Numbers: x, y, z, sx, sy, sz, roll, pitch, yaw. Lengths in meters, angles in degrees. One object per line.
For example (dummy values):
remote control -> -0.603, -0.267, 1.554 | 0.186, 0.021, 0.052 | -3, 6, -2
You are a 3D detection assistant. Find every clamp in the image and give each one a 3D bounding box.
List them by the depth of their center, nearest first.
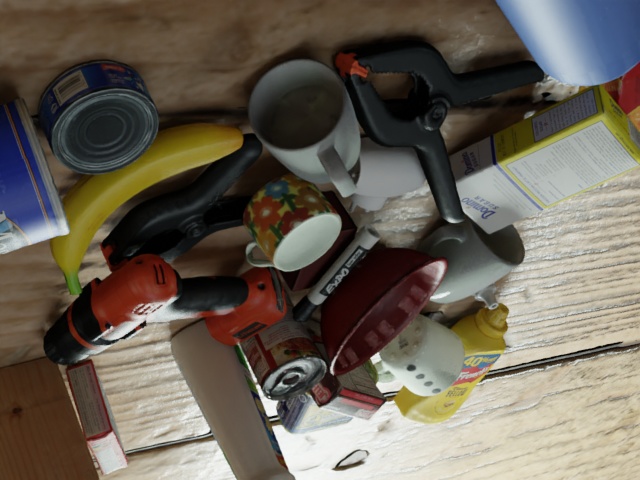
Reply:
clamp -> -0.109, -0.028, 0.915 | 0.171, 0.039, 0.120 | -26, 145, -13
clamp -> 0.093, -0.105, 0.935 | 0.209, 0.036, 0.165 | 13, 105, -36

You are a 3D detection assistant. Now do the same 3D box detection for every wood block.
wood block -> -0.254, 0.220, 0.971 | 0.090, 0.206, 0.090 | -13, 141, -23

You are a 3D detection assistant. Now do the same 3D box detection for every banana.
banana -> -0.154, -0.041, 0.863 | 0.198, 0.037, 0.069 | -40, 128, 8

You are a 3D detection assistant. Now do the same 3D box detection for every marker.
marker -> 0.012, 0.034, 1.003 | 0.020, 0.020, 0.121 | 14, 125, -45

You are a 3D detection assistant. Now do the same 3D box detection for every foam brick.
foam brick -> -0.007, 0.001, 1.013 | 0.052, 0.051, 0.078 | -11, 141, -30

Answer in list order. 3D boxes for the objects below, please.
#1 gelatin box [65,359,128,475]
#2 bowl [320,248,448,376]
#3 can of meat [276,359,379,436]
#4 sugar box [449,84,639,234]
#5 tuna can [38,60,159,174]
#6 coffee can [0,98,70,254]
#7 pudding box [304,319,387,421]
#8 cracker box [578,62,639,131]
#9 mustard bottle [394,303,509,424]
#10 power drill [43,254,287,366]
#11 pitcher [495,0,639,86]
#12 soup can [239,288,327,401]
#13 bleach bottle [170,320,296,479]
gelatin box -> -0.219, 0.173, 1.041 | 0.030, 0.089, 0.073 | -19, 143, -11
bowl -> 0.052, 0.060, 1.063 | 0.162, 0.055, 0.162 | -40, 161, -17
can of meat -> 0.006, 0.176, 1.233 | 0.101, 0.057, 0.084 | -7, 140, -29
sugar box -> 0.211, -0.074, 1.022 | 0.177, 0.048, 0.093 | -23, 136, 32
tuna can -> -0.166, -0.091, 0.803 | 0.086, 0.034, 0.086 | -19, 142, -16
coffee can -> -0.260, -0.031, 0.751 | 0.140, 0.103, 0.103 | -20, 143, -14
pudding box -> 0.010, 0.136, 1.136 | 0.039, 0.114, 0.089 | -45, 142, 15
cracker box -> 0.339, -0.174, 1.025 | 0.164, 0.072, 0.214 | -19, 143, -14
mustard bottle -> 0.175, 0.148, 1.316 | 0.096, 0.058, 0.192 | 3, 133, -37
power drill -> -0.139, 0.068, 0.975 | 0.187, 0.057, 0.185 | 0, 157, -43
pitcher -> 0.194, -0.226, 0.818 | 0.149, 0.145, 0.242 | -1, 159, 27
soup can -> -0.045, 0.100, 1.063 | 0.068, 0.102, 0.068 | -19, 143, -15
bleach bottle -> -0.069, 0.198, 1.036 | 0.068, 0.251, 0.102 | -27, 145, -4
